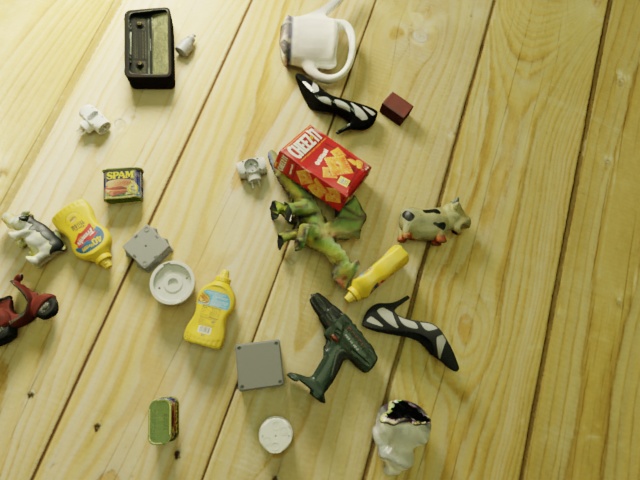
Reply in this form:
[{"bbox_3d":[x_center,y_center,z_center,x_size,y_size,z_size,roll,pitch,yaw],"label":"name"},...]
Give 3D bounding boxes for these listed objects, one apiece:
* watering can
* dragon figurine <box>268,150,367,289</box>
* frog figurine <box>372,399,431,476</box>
[{"bbox_3d":[-0.005,-0.617,1.512,0.224,0.103,0.352,3,75,-3],"label":"watering can"},{"bbox_3d":[0.004,-0.069,1.368,0.243,0.120,0.417,-2,67,-23],"label":"dragon figurine"},{"bbox_3d":[0.192,0.468,1.218,0.137,0.124,0.157,-4,110,-14],"label":"frog figurine"}]
